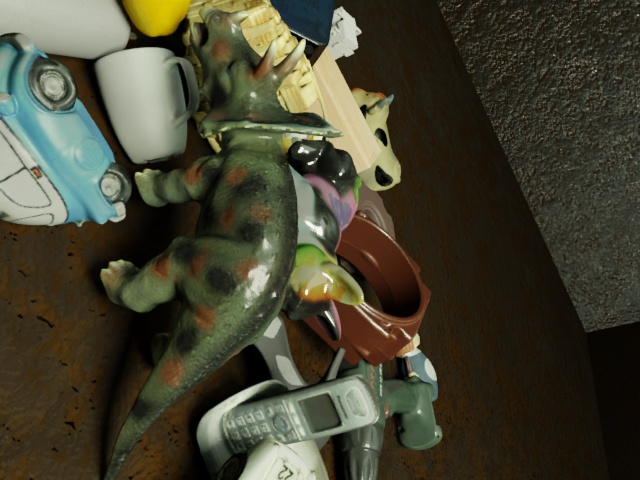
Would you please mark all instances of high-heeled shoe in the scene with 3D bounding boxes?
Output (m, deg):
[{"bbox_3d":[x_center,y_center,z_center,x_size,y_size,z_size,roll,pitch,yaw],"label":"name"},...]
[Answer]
[{"bbox_3d":[-0.077,0.142,0.595,0.248,0.086,0.145,32,80,-17],"label":"high-heeled shoe"}]

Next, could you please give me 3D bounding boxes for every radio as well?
[{"bbox_3d":[-0.094,-0.326,0.741,0.229,0.073,0.131,18,54,-23],"label":"radio"}]

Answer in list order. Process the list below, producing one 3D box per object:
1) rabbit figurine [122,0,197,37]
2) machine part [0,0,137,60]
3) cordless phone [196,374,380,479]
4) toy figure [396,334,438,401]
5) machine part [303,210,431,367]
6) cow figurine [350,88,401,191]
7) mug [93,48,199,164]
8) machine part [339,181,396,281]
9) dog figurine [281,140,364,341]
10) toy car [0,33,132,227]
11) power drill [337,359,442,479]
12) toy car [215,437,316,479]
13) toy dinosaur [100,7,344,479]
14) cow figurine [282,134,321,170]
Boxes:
[{"bbox_3d":[-0.136,-0.281,0.524,0.162,0.122,0.173,73,38,-59],"label":"rabbit figurine"},{"bbox_3d":[-0.256,-0.205,0.473,0.243,0.079,0.079,-23,92,-61],"label":"machine part"},{"bbox_3d":[-0.014,0.199,0.513,0.146,0.184,0.089,67,25,-3],"label":"cordless phone"},{"bbox_3d":[0.157,0.202,0.926,0.064,0.058,0.154,124,-53,-79],"label":"toy figure"},{"bbox_3d":[0.053,0.056,0.750,0.201,0.087,0.201,43,33,0],"label":"machine part"},{"bbox_3d":[0.092,-0.185,0.988,0.194,0.127,0.085,67,26,-9],"label":"cow figurine"},{"bbox_3d":[-0.169,-0.137,0.556,0.081,0.110,0.107,-31,112,-67],"label":"mug"},{"bbox_3d":[0.075,-0.019,0.927,0.179,0.056,0.179,37,41,-42],"label":"machine part"},{"bbox_3d":[-0.001,-0.002,0.607,0.191,0.108,0.219,-11,57,-33],"label":"dog figurine"},{"bbox_3d":[-0.232,-0.067,0.420,0.103,0.109,0.161,-44,124,-34],"label":"toy car"},{"bbox_3d":[0.093,0.254,0.774,0.207,0.086,0.232,26,47,-40],"label":"power drill"},{"bbox_3d":[-0.080,0.257,0.431,0.073,0.056,0.202,46,65,-21],"label":"toy car"},{"bbox_3d":[-0.079,0.004,0.463,0.131,0.192,0.405,23,63,-46],"label":"toy dinosaur"},{"bbox_3d":[-0.024,-0.114,0.815,0.167,0.068,0.098,47,42,-32],"label":"cow figurine"}]
